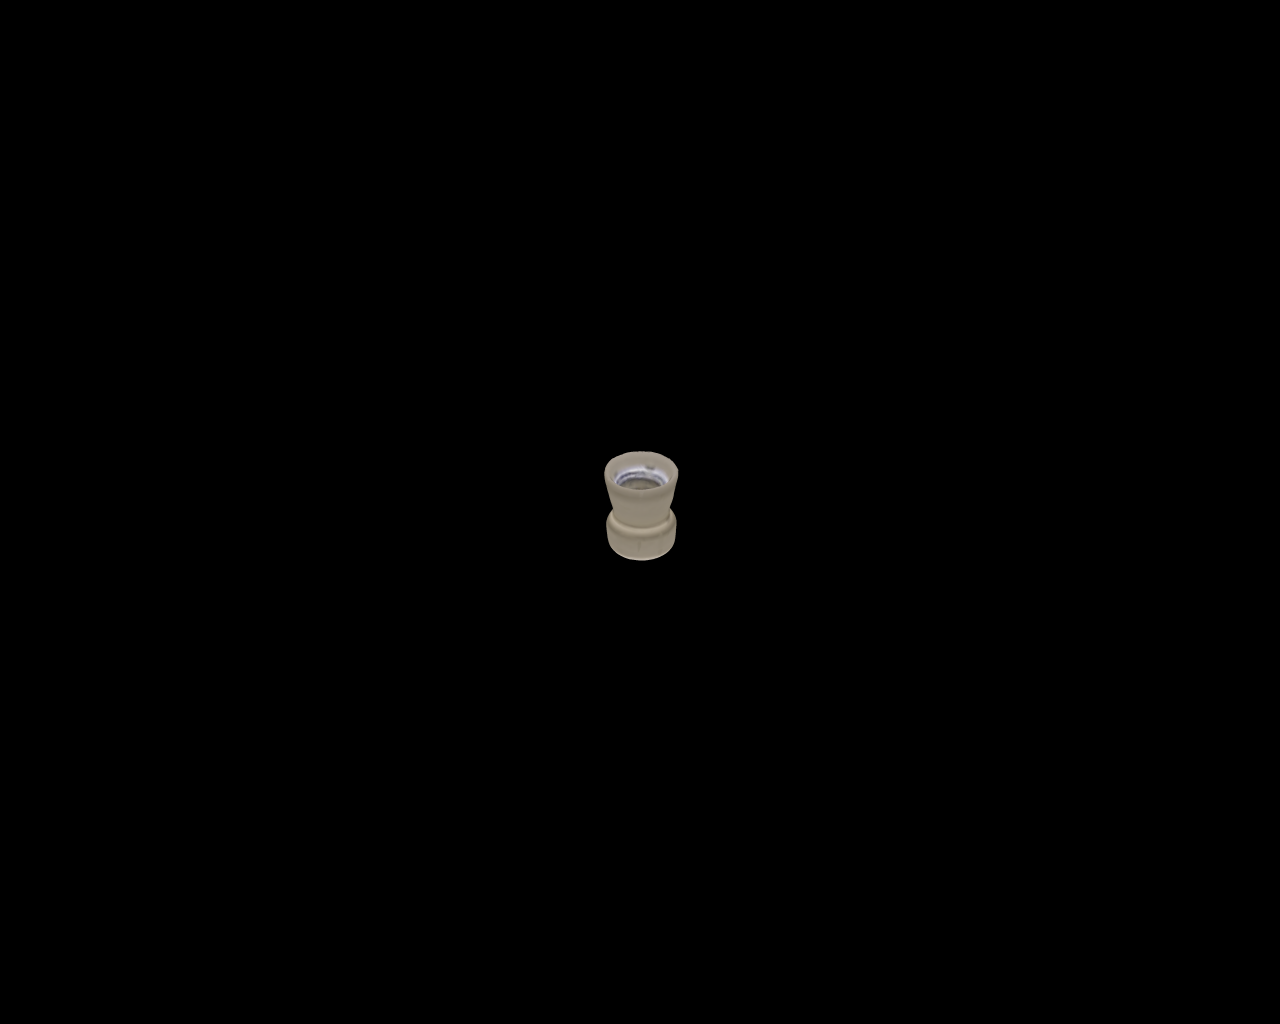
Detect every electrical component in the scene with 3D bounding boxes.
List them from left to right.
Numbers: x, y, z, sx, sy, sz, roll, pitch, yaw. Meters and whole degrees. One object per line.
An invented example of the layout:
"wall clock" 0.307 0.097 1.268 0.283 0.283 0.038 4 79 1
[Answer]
"electrical component" 0.001 -0.003 0.650 0.045 0.055 0.045 0 35 0
